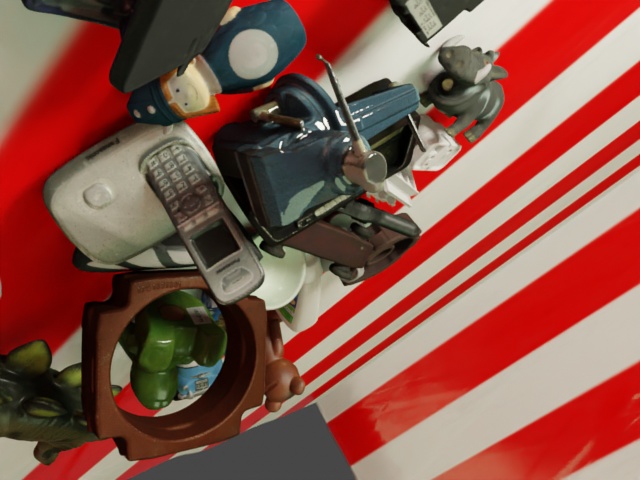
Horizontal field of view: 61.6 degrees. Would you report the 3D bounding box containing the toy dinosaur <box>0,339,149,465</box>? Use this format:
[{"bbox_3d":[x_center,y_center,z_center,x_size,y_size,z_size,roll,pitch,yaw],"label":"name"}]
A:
[{"bbox_3d":[-0.372,0.183,0.630,0.199,0.105,0.470,-27,146,21],"label":"toy dinosaur"}]

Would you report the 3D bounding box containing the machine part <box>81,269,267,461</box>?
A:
[{"bbox_3d":[-0.168,0.135,0.628,0.201,0.200,0.087,-1,-177,-34],"label":"machine part"}]

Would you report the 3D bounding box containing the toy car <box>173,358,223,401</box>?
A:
[{"bbox_3d":[-0.216,0.173,0.861,0.109,0.162,0.102,-11,122,-28],"label":"toy car"}]

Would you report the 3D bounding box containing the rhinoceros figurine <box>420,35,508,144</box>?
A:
[{"bbox_3d":[0.193,-0.192,0.696,0.112,0.073,0.190,-39,159,22],"label":"rhinoceros figurine"}]

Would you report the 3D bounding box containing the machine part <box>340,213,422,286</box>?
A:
[{"bbox_3d":[0.104,0.017,1.006,0.179,0.056,0.179,-29,160,-11],"label":"machine part"}]

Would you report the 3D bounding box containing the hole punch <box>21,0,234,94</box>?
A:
[{"bbox_3d":[-0.105,-0.167,0.329,0.142,0.092,0.116,-51,-178,35],"label":"hole punch"}]

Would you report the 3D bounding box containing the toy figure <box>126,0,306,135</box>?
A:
[{"bbox_3d":[-0.086,-0.139,0.434,0.154,0.064,0.058,-34,-175,-8],"label":"toy figure"}]

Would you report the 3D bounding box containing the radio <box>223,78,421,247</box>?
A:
[{"bbox_3d":[0.006,-0.088,0.658,0.230,0.073,0.131,-30,160,-6],"label":"radio"}]

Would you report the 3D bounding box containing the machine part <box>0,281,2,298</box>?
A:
[{"bbox_3d":[-0.299,0.002,0.417,0.079,0.079,0.243,-19,156,-33],"label":"machine part"}]

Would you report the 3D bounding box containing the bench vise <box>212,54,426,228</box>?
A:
[{"bbox_3d":[0.015,-0.103,0.504,0.240,0.128,0.224,-31,-162,-30],"label":"bench vise"}]

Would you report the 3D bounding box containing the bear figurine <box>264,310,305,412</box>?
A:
[{"bbox_3d":[-0.085,0.235,1.090,0.120,0.196,0.132,-46,157,25],"label":"bear figurine"}]

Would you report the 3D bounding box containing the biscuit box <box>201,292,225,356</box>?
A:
[{"bbox_3d":[-0.142,0.136,0.883,0.059,0.063,0.202,-7,143,1],"label":"biscuit box"}]

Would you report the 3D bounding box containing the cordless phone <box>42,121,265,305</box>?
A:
[{"bbox_3d":[-0.140,-0.006,0.477,0.147,0.184,0.088,-32,164,-3],"label":"cordless phone"}]

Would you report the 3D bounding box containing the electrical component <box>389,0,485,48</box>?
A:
[{"bbox_3d":[0.116,-0.251,0.473,0.134,0.058,0.115,-39,161,17],"label":"electrical component"}]

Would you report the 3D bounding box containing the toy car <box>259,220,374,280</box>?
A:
[{"bbox_3d":[-0.002,-0.002,0.792,0.202,0.053,0.089,18,98,-40],"label":"toy car"}]

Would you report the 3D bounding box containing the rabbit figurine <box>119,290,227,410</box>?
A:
[{"bbox_3d":[-0.235,0.158,0.758,0.121,0.159,0.170,-5,127,-47],"label":"rabbit figurine"}]

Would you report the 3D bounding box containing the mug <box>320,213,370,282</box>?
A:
[{"bbox_3d":[0.031,0.022,0.914,0.081,0.109,0.107,-29,174,-36],"label":"mug"}]

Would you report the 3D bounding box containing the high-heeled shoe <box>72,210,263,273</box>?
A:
[{"bbox_3d":[-0.165,0.018,0.640,0.145,0.086,0.248,-36,152,3],"label":"high-heeled shoe"}]
